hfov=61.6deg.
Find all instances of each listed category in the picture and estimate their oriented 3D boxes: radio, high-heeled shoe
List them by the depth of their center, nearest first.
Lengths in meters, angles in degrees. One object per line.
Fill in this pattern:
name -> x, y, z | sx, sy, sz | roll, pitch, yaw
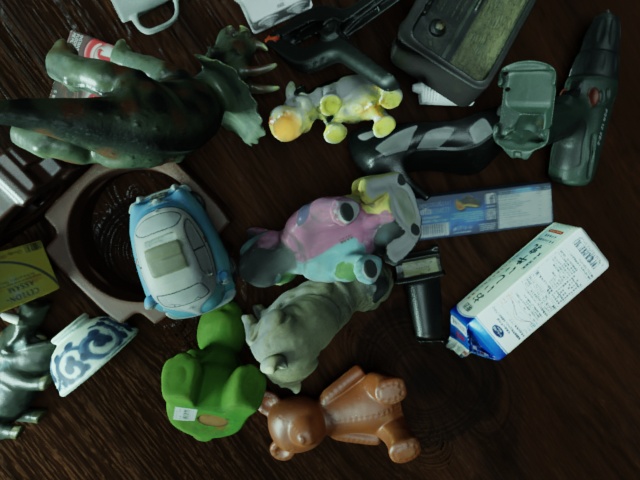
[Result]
radio -> 0.194, -0.299, 0.678 | 0.131, 0.073, 0.229 | 30, 82, 0
high-heeled shoe -> 0.163, -0.151, 0.735 | 0.249, 0.086, 0.145 | -37, 67, -16

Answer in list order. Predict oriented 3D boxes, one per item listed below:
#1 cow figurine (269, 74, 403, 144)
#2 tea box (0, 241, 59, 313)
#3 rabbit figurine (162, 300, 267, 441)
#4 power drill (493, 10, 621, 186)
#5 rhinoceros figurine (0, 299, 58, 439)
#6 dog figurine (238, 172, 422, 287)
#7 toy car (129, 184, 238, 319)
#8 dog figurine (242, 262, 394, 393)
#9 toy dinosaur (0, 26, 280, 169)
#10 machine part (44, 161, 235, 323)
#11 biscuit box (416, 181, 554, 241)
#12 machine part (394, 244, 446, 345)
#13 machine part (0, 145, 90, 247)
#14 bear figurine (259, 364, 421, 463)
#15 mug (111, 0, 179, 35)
cow figurine -> 0.011, -0.174, 0.688 | 0.167, 0.098, 0.068 | -9, 133, -12
tea box -> -0.420, 0.059, 0.658 | 0.170, 0.098, 0.068 | -15, 98, 31
rabbit figurine -> -0.127, 0.164, 0.709 | 0.121, 0.170, 0.159 | 5, 138, -3
power drill -> 0.310, -0.183, 0.687 | 0.207, 0.086, 0.231 | -12, 110, -45
rhinoceros figurine -> -0.404, 0.171, 0.725 | 0.112, 0.073, 0.190 | 24, 96, 3
dog figurine -> -0.001, -0.002, 0.693 | 0.191, 0.219, 0.108 | -34, 104, -41
toy car -> -0.162, 0.019, 0.618 | 0.109, 0.103, 0.161 | -17, 100, -3
dog figurine -> 0.010, 0.094, 0.693 | 0.190, 0.172, 0.121 | -33, 109, 8
toy dinosaur -> -0.182, -0.138, 0.586 | 0.192, 0.405, 0.131 | 17, 123, 11
machine part -> -0.228, -0.010, 0.703 | 0.201, 0.087, 0.201 | -43, 96, 2
biscuit box -> 0.210, -0.040, 0.740 | 0.203, 0.063, 0.059 | -7, 98, -3
machine part -> 0.148, 0.081, 0.764 | 0.084, 0.039, 0.138 | -14, 96, -10
machine part -> -0.362, -0.055, 0.649 | 0.179, 0.179, 0.056 | -42, 101, 2
bear figurine -> 0.018, 0.244, 0.731 | 0.196, 0.132, 0.120 | -12, 95, -8
mug -> -0.212, -0.321, 0.670 | 0.107, 0.081, 0.109 | -29, 93, -9
